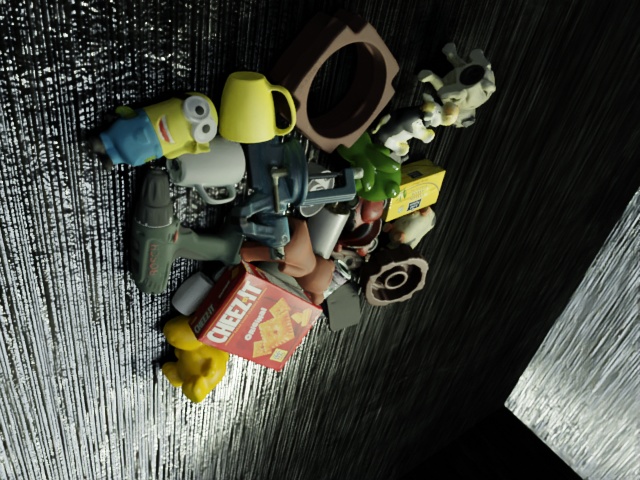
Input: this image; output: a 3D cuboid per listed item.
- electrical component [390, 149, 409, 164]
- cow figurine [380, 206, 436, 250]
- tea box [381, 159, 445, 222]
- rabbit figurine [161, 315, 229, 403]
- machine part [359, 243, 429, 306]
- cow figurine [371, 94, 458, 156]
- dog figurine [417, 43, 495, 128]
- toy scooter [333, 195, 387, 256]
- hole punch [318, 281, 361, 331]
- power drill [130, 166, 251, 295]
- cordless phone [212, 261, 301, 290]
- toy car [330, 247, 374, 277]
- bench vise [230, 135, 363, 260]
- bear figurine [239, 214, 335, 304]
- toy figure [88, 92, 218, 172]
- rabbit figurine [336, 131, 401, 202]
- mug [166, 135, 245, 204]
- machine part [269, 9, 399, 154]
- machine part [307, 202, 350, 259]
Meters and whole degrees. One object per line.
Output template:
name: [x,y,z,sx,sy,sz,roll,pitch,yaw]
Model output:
electrical component: [0.158,-0.178,1.193,0.094,0.021,0.063,-35,144,-16]
cow figurine: [0.218,-0.007,1.374,0.195,0.086,0.127,-50,138,4]
tea box: [0.204,-0.119,1.257,0.169,0.068,0.098,-23,138,-31]
rabbit figurine: [-0.250,0.219,1.095,0.162,0.122,0.173,-33,124,-22]
machine part: [0.181,0.089,1.334,0.179,0.056,0.179,-12,136,-13]
cow figurine: [0.185,-0.239,1.066,0.098,0.068,0.167,24,146,-35]
dog figurine: [0.312,-0.291,1.118,0.121,0.172,0.190,-39,138,8]
toy scooter: [0.082,-0.035,1.192,0.135,0.075,0.183,-23,129,-38]
hole punch: [0.035,0.158,1.358,0.142,0.092,0.115,-10,102,-37]
power drill: [-0.221,-0.015,0.919,0.207,0.086,0.231,-7,126,-47]
cordless phone: [-0.133,0.076,1.098,0.146,0.089,0.184,-40,139,-8]
toy car: [0.060,0.045,1.288,0.202,0.053,0.089,13,112,-49]
bench vise: [-0.033,-0.081,0.922,0.241,0.223,0.129,-9,175,-22]
bear figurine: [-0.052,0.035,1.062,0.120,0.132,0.195,-70,152,-26]
toy figure: [-0.233,-0.159,0.765,0.180,0.089,0.082,-24,141,-15]
rabbit figurine: [0.082,-0.151,1.055,0.121,0.159,0.170,-38,130,5]
mug: [-0.181,-0.108,0.842,0.107,0.081,0.109,-14,92,-43]
machine part: [0.023,-0.267,0.916,0.201,0.087,0.200,-49,144,7]
machine part: [-0.002,-0.003,1.152,0.079,0.079,0.243,-2,126,-45]
